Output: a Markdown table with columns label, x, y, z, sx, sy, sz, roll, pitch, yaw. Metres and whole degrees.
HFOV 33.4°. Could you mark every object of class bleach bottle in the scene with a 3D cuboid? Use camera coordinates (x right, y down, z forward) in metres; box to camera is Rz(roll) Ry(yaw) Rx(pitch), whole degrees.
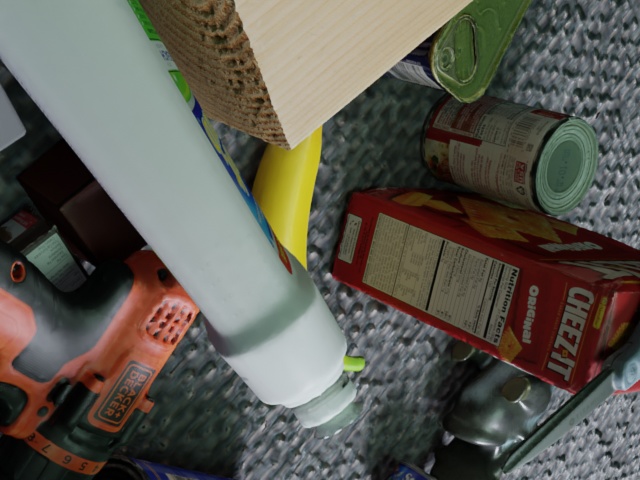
| label | x | y | z | sx | sy | sz | roll | pitch | yaw |
| --- | --- | --- | --- | --- | --- | --- | --- | --- | --- |
| bleach bottle | -0.061 | -0.019 | 0.492 | 0.068 | 0.102 | 0.251 | -34 | 98 | -1 |

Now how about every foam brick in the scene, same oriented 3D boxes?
| label | x | y | z | sx | sy | sz | roll | pitch | yaw |
| --- | --- | --- | --- | --- | --- | --- | --- | --- | --- |
| foam brick | -0.107 | -0.030 | 0.561 | 0.078 | 0.051 | 0.053 | -44 | 133 | -20 |

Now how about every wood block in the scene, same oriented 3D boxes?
| label | x | y | z | sx | sy | sz | roll | pitch | yaw |
| --- | --- | --- | --- | --- | --- | --- | --- | --- | --- |
| wood block | 0.017 | -0.150 | 0.545 | 0.205 | 0.090 | 0.091 | -42 | 133 | -22 |

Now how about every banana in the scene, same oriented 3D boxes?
| label | x | y | z | sx | sy | sz | roll | pitch | yaw |
| --- | --- | --- | --- | --- | --- | --- | --- | --- | --- |
| banana | -0.016 | 0.012 | 0.672 | 0.069 | 0.037 | 0.198 | -32 | 126 | -37 |

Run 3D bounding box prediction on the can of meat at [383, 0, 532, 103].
| label | x | y | z | sx | sy | sz | roll | pitch | yaw |
| --- | --- | --- | --- | --- | --- | --- | --- | --- | --- |
| can of meat | 0.072 | -0.143 | 0.655 | 0.057 | 0.084 | 0.102 | 30 | 86 | -45 |

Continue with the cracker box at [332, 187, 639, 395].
| label | x | y | z | sx | sy | sz | roll | pitch | yaw |
| --- | --- | --- | --- | --- | --- | --- | --- | --- | --- |
| cracker box | 0.140 | 0.025 | 0.693 | 0.163 | 0.214 | 0.072 | 1 | 106 | -42 |

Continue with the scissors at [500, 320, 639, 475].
| label | x | y | z | sx | sy | sz | roll | pitch | yaw |
| --- | --- | --- | --- | --- | --- | --- | --- | --- | --- |
| scissors | 0.165 | 0.049 | 0.562 | 0.201 | 0.016 | 0.096 | -14 | 112 | -38 |

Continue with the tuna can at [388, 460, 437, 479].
| label | x | y | z | sx | sy | sz | roll | pitch | yaw |
| --- | --- | --- | --- | --- | --- | --- | --- | --- | --- |
| tuna can | 0.086 | 0.206 | 0.808 | 0.033 | 0.086 | 0.086 | -50 | 133 | -13 |

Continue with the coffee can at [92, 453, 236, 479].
| label | x | y | z | sx | sy | sz | roll | pitch | yaw |
| --- | --- | --- | --- | --- | --- | --- | --- | --- | --- |
| coffee can | -0.080 | 0.190 | 0.639 | 0.140 | 0.103 | 0.103 | 25 | 89 | -44 |

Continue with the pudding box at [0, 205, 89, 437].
| label | x | y | z | sx | sy | sz | roll | pitch | yaw |
| --- | --- | --- | --- | --- | --- | --- | --- | --- | --- |
| pudding box | -0.154 | 0.053 | 0.561 | 0.090 | 0.039 | 0.113 | -41 | 132 | -21 |

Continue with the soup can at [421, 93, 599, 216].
| label | x | y | z | sx | sy | sz | roll | pitch | yaw |
| --- | --- | --- | --- | --- | --- | --- | --- | --- | --- |
| soup can | 0.128 | -0.061 | 0.726 | 0.068 | 0.102 | 0.068 | -17 | 117 | -37 |

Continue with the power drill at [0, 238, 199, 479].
| label | x | y | z | sx | sy | sz | roll | pitch | yaw |
| --- | --- | --- | --- | --- | --- | --- | --- | --- | --- |
| power drill | -0.163 | 0.061 | 0.490 | 0.187 | 0.057 | 0.184 | 34 | 88 | -46 |
